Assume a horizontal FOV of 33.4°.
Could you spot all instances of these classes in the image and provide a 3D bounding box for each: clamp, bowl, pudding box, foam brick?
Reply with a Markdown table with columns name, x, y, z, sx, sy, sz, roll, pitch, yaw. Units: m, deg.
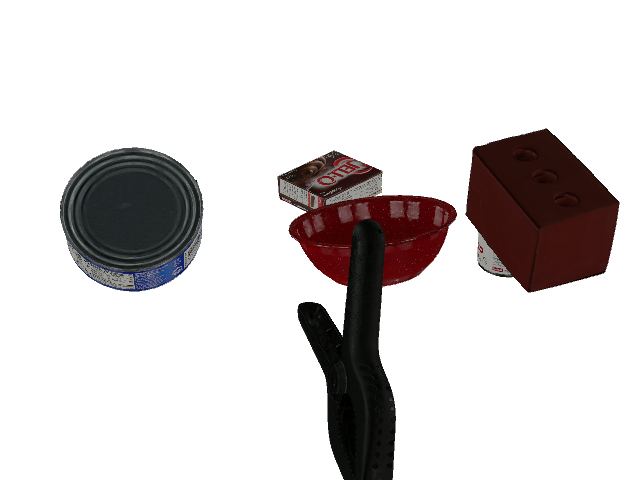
| name | x | y | z | sx | sy | sz | roll | pitch | yaw |
| --- | --- | --- | --- | --- | --- | --- | --- | --- | --- |
| clamp | 0.028 | 0.099 | 0.823 | 0.036 | 0.210 | 0.165 | 1 | -35 | -19 |
| bowl | 0.053 | 0.004 | 1.025 | 0.162 | 0.055 | 0.162 | -7 | 17 | 2 |
| pudding box | 0.013 | -0.074 | 1.416 | 0.090 | 0.039 | 0.113 | 26 | 42 | 38 |
| foam brick | 0.125 | -0.018 | 0.612 | 0.053 | 0.051 | 0.078 | -15 | 44 | -18 |

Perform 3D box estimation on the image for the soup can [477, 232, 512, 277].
| name | x | y | z | sx | sy | sz | roll | pitch | yaw |
| --- | --- | --- | --- | --- | --- | --- | --- | --- | --- |
| soup can | 0.213 | -0.018 | 1.206 | 0.068 | 0.102 | 0.068 | -2 | 32 | 1 |

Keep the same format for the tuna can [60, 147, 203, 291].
| name | x | y | z | sx | sy | sz | roll | pitch | yaw |
| --- | --- | --- | --- | --- | --- | --- | --- | --- | --- |
| tuna can | -0.115 | -0.012 | 0.658 | 0.086 | 0.086 | 0.034 | 0 | -28 | -6 |
